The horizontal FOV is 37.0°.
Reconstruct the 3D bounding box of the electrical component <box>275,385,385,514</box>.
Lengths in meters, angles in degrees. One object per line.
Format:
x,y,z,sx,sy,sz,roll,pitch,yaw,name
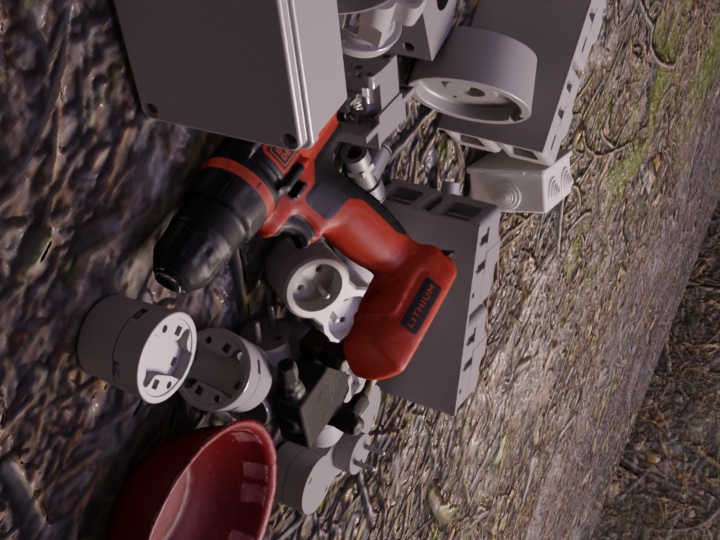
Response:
-0.015,0.152,0.923,0.138,0.074,0.052,-52,149,-40,electrical component

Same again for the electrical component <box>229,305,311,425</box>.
-0.067,0.061,0.787,0.077,0.043,0.079,-50,148,-42,electrical component

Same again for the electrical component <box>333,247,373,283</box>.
0.000,0.000,0.891,0.045,0.045,0.055,-45,145,-47,electrical component

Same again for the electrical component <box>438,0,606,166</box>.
0.159,-0.203,1.028,0.060,0.105,0.186,24,83,-67,electrical component

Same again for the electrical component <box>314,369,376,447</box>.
-0.026,0.095,0.887,0.095,0.054,0.059,-54,150,-37,electrical component

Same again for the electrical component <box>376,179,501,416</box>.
0.058,0.022,0.958,0.060,0.105,0.186,-38,139,-53,electrical component

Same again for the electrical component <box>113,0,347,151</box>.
-0.069,-0.129,0.573,0.056,0.109,0.108,-56,151,-39,electrical component

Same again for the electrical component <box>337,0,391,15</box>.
-0.014,-0.204,0.663,0.099,0.099,0.064,47,56,-63,electrical component

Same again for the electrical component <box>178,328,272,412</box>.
-0.091,0.070,0.728,0.055,0.055,0.047,-70,160,-6,electrical component

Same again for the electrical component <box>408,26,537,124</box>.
0.100,-0.172,0.922,0.108,0.108,0.060,31,71,-66,electrical component

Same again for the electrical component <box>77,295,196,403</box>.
-0.131,0.044,0.629,0.055,0.047,0.055,-46,144,-47,electrical component

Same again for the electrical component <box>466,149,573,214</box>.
0.170,-0.095,1.138,0.100,0.100,0.048,-35,123,-55,electrical component

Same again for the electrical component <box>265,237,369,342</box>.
-0.021,0.019,0.828,0.052,0.073,0.138,-45,128,2,electrical component

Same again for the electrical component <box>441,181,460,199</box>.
0.084,-0.055,1.043,0.048,0.048,0.062,-4,102,-65,electrical component

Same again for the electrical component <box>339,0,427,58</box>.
0.004,-0.185,0.746,0.058,0.078,0.057,-59,174,-30,electrical component

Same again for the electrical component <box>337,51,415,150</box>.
0.005,-0.133,0.816,0.081,0.042,0.063,-51,147,-42,electrical component
